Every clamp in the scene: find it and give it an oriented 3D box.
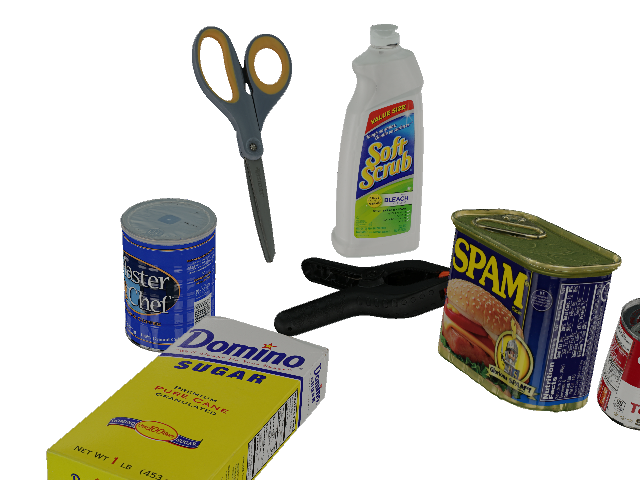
[{"bbox_3d":[0.041,0.051,0.980,0.172,0.039,0.120,-3,33,26],"label":"clamp"}]

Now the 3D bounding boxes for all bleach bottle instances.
[{"bbox_3d":[0.061,-0.108,1.165,0.102,0.251,0.068,-5,25,-8],"label":"bleach bottle"}]

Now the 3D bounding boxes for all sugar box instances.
[{"bbox_3d":[-0.072,0.107,0.635,0.093,0.048,0.176,14,30,20],"label":"sugar box"}]

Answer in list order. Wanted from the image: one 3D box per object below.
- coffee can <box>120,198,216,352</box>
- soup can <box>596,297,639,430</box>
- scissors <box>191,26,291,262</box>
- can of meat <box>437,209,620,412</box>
[{"bbox_3d":[-0.166,0.038,1.176,0.103,0.140,0.103,2,27,-1],"label":"coffee can"},{"bbox_3d":[0.291,0.111,0.954,0.068,0.102,0.068,3,36,-3],"label":"soup can"},{"bbox_3d":[-0.045,-0.090,0.900,0.096,0.202,0.016,-23,-1,-26],"label":"scissors"},{"bbox_3d":[0.110,0.036,0.588,0.057,0.084,0.102,-3,19,-26],"label":"can of meat"}]
